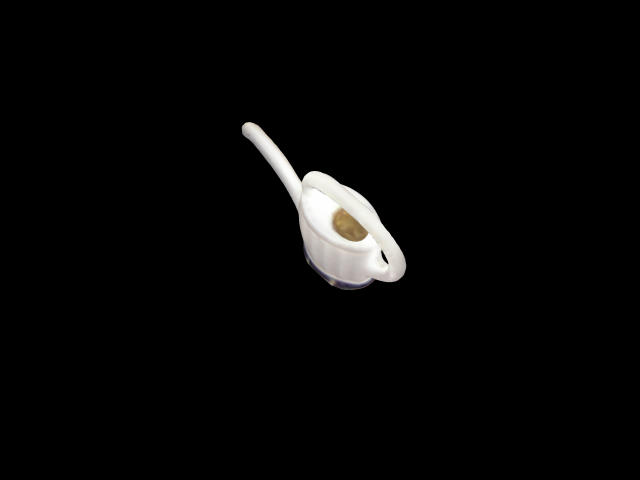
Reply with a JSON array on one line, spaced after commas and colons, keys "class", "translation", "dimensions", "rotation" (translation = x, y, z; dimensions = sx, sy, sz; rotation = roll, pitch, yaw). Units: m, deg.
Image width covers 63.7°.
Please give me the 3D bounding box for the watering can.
[{"class": "watering can", "translation": [0.003, -0.043, 0.850], "dimensions": [0.105, 0.351, 0.219], "rotation": [-39, -23, -20]}]
